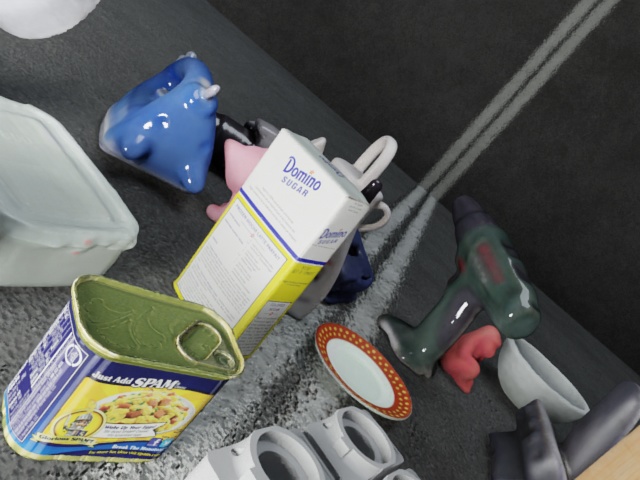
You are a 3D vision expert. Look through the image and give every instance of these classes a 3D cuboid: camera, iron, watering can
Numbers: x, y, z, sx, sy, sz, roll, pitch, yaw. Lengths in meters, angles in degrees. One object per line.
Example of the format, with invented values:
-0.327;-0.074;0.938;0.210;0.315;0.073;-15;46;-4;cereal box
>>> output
-0.112;-0.142;0.852;0.137;0.100;0.143;32;18;-27;camera
-0.179;-0.167;0.694;0.119;0.141;0.257;29;19;-34;iron
0.044;-0.088;0.895;0.173;0.194;0.100;29;20;-35;watering can

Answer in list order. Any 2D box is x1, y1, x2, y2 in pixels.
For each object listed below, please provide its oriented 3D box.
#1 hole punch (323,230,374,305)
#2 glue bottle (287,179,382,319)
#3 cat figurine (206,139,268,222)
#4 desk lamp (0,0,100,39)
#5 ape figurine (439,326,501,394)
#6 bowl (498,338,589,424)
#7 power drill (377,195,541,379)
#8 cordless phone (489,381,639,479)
0.027;0.022;0.750;0.101;0.091;0.109;47;17;20;hole punch
0.006;0.002;0.608;0.078;0.173;0.037;36;17;-15;glue bottle
-0.073;-0.058;0.688;0.127;0.117;0.067;42;16;7;cat figurine
-0.281;-0.195;0.409;0.117;0.213;0.204;46;17;18;desk lamp
0.221;0.161;0.821;0.076;0.092;0.078;50;19;30;ape figurine
0.345;0.238;0.929;0.168;0.074;0.167;37;16;-12;bowl
0.177;0.068;0.757;0.076;0.208;0.229;29;19;-34;power drill
0.286;0.219;0.647;0.094;0.185;0.148;40;16;-1;cordless phone
